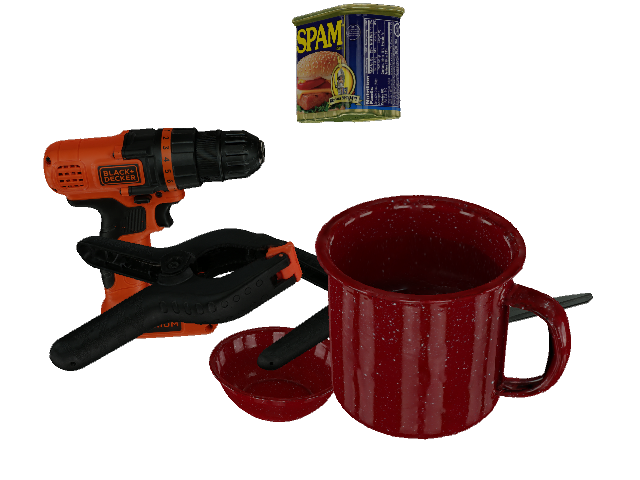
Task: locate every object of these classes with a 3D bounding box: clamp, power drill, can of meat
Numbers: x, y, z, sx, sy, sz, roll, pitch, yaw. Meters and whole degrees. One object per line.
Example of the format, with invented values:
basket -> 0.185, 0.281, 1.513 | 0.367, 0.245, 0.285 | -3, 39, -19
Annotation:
clamp -> -0.100, 0.036, 0.714 | 0.172, 0.120, 0.039 | -6, -43, 17
power drill -> -0.133, -0.008, 0.922 | 0.184, 0.188, 0.057 | -3, 27, 3
clamp -> 0.028, 0.062, 1.054 | 0.210, 0.164, 0.036 | 3, -41, -2
can of meat -> 0.021, -0.136, 0.841 | 0.057, 0.084, 0.102 | -2, 4, -31

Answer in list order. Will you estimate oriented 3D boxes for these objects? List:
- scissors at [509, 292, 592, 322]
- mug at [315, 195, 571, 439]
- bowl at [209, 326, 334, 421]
scissors -> 0.126, 0.075, 0.838 | 0.201, 0.016, 0.096 | -3, 32, -2
mug -> 0.056, 0.038, 0.486 | 0.117, 0.081, 0.093 | 12, 32, 22
bowl -> -0.049, 0.163, 1.244 | 0.162, 0.055, 0.162 | 3, 25, -1
